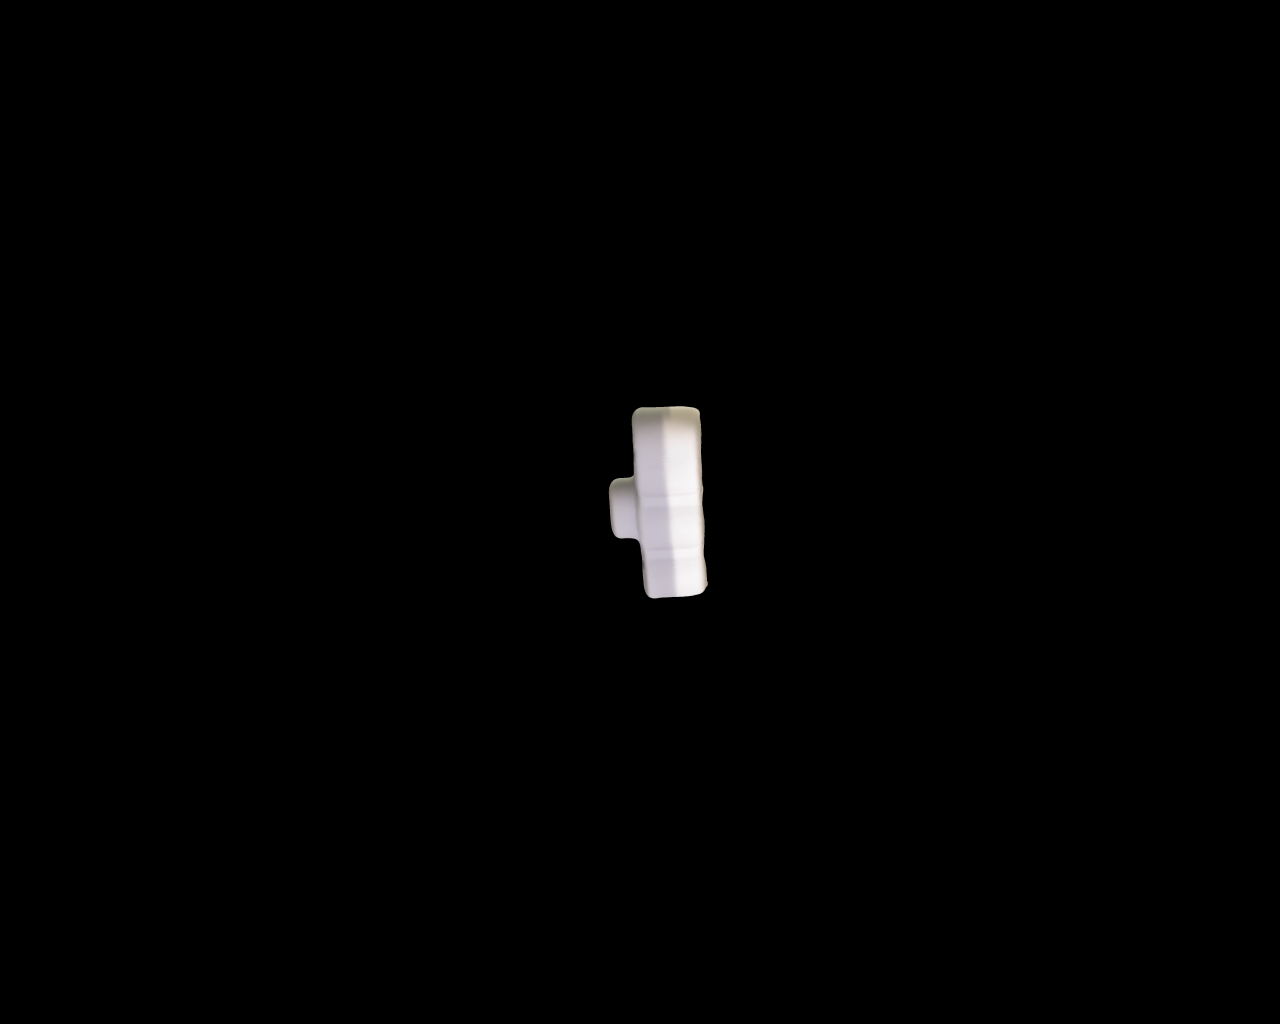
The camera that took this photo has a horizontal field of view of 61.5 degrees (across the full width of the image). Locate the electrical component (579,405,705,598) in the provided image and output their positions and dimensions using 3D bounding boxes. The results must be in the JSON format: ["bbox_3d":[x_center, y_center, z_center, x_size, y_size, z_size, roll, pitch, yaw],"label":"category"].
[{"bbox_3d":[0.001,-0.003,0.650,0.074,0.138,0.052,-2,43,2],"label":"electrical component"}]
